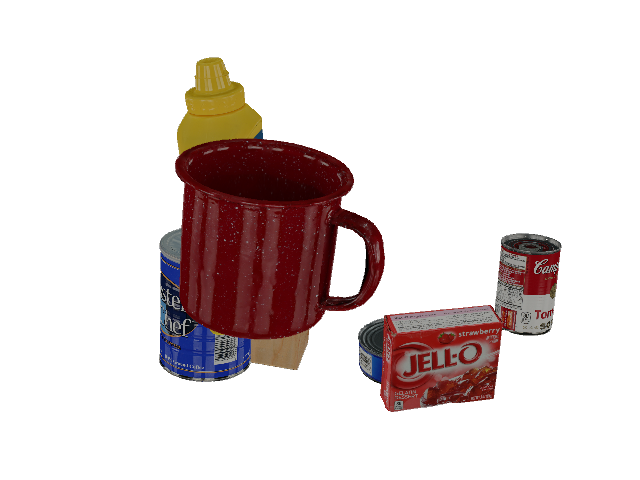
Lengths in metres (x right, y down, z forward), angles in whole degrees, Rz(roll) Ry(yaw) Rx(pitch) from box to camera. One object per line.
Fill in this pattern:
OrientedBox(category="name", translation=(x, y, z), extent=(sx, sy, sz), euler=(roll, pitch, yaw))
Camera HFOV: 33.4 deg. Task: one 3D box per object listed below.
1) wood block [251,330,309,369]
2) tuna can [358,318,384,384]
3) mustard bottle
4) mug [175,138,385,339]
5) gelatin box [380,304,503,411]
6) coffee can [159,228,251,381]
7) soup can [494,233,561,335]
OrientedBox(category="wood block", translation=(-0.058, 0.060, 1.466), extent=(0.090, 0.206, 0.090), euler=(9, 22, 6))
OrientedBox(category="tuna can", translation=(0.079, 0.107, 1.029), extent=(0.086, 0.034, 0.086), euler=(-1, 22, 0))
OrientedBox(category="mustard bottle", translation=(-0.065, -0.035, 0.762), extent=(0.058, 0.191, 0.096), euler=(0, 25, 16))
OrientedBox(category="mug", translation=(-0.022, 0.002, 0.564), extent=(0.117, 0.081, 0.093), euler=(15, 26, 17))
OrientedBox(category="gelatin box", translation=(0.092, 0.091, 0.822), extent=(0.089, 0.073, 0.030), euler=(-5, 29, -11))
OrientedBox(category="coffee can", translation=(-0.123, 0.067, 1.155), extent=(0.103, 0.140, 0.103), euler=(3, 22, -1))
OrientedBox(category="soup can", translation=(0.237, 0.050, 1.227), extent=(0.068, 0.102, 0.068), euler=(2, 18, -1))
